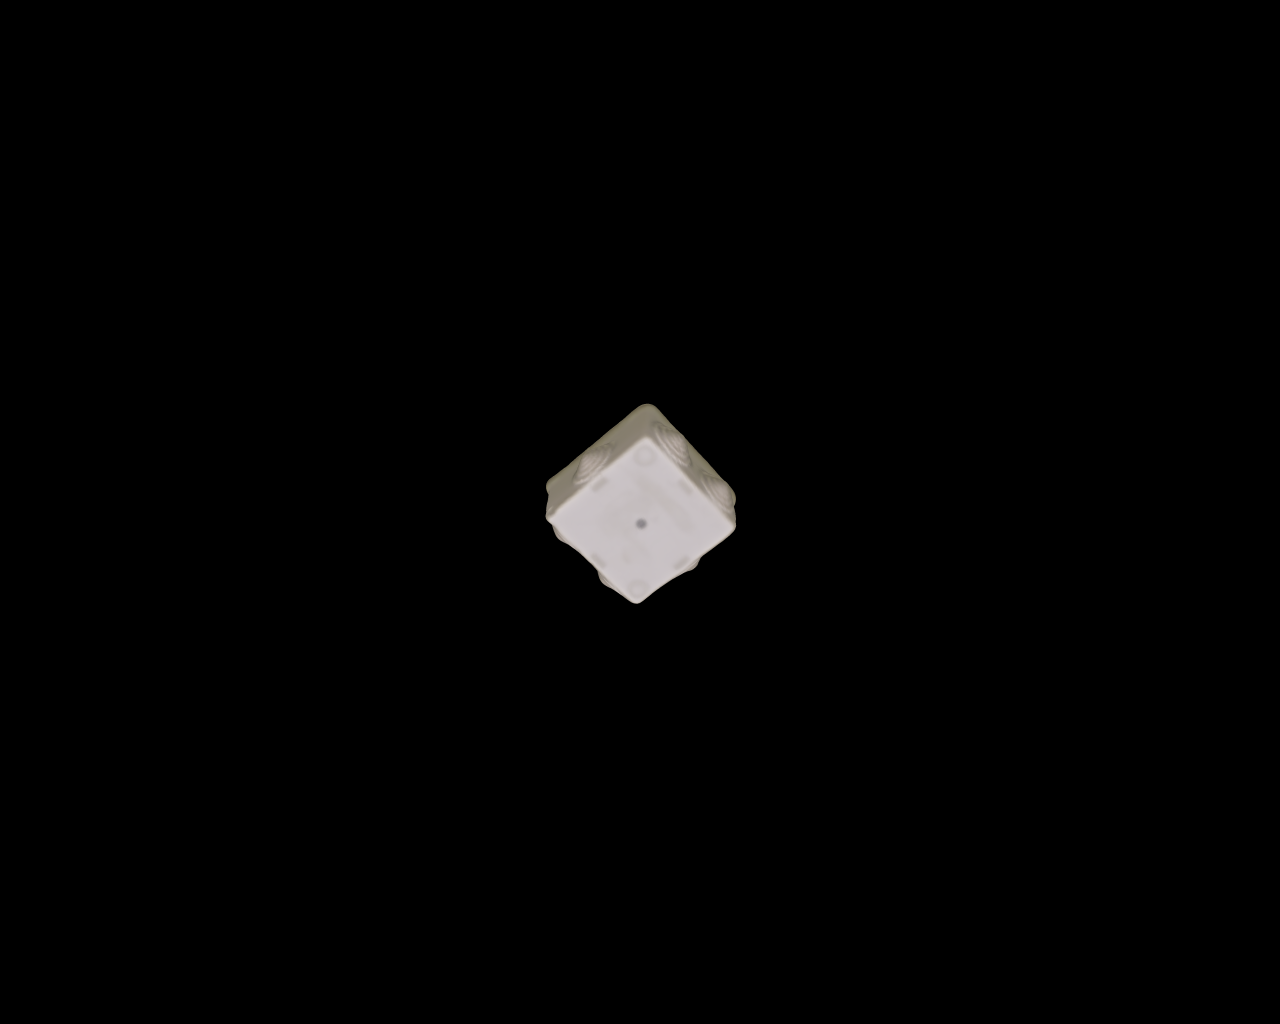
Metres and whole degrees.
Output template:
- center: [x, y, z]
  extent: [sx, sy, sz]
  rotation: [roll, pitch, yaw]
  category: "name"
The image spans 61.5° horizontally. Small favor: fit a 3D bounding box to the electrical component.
- center: [0.001, -0.003, 0.650]
  extent: [0.099, 0.099, 0.048]
  rotation: [-38, 20, 16]
  category: "electrical component"
